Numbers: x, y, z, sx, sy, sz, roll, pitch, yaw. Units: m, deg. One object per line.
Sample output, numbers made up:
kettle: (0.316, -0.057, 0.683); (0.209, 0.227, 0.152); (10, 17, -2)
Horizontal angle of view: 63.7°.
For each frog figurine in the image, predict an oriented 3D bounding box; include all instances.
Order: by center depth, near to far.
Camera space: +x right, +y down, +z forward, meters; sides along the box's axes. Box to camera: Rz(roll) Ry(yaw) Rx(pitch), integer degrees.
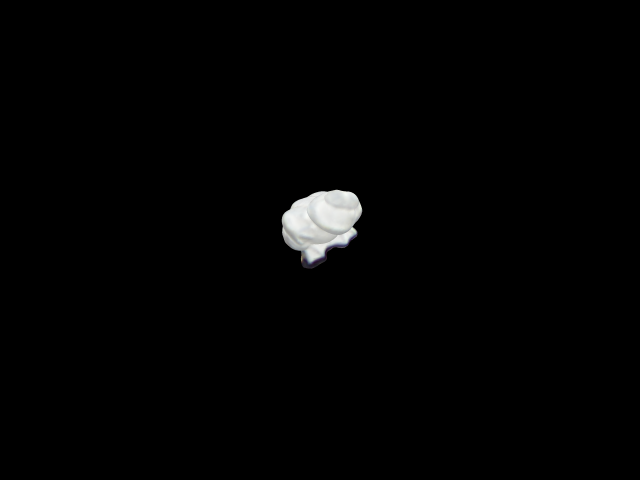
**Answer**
frog figurine: (0.003, -0.043, 0.850); (0.138, 0.125, 0.156); (-15, -30, -9)
